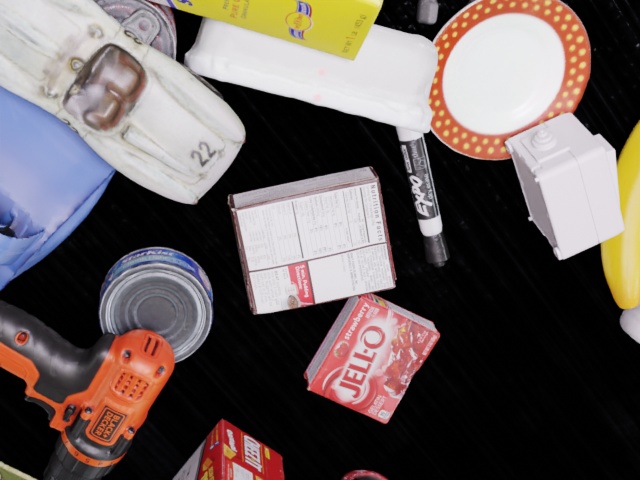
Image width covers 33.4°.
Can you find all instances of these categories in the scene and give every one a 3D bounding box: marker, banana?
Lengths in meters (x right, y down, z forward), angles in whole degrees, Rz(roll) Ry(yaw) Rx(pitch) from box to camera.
[{"bbox_3d":[0.078,-0.035,0.804,0.020,0.020,0.121,-16,111,-2],"label":"marker"},{"bbox_3d":[0.252,-0.045,0.802,0.037,0.070,0.198,0,122,-48],"label":"banana"}]

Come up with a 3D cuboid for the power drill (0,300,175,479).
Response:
[{"bbox_3d":[-0.220,0.106,0.784,0.187,0.057,0.185,27,121,-13],"label":"power drill"}]

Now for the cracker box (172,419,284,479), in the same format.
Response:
[{"bbox_3d":[-0.109,0.265,0.808,0.072,0.164,0.214,34,101,-15],"label":"cracker box"}]

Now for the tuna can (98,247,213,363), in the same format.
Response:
[{"bbox_3d":[-0.123,0.051,0.800,0.086,0.034,0.086,-2,109,-7],"label":"tuna can"}]

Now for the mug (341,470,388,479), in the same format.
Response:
[{"bbox_3d":[0.033,0.247,0.868,0.081,0.093,0.117,18,69,-19],"label":"mug"}]

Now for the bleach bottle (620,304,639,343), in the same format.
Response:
[{"bbox_3d":[0.321,-0.031,0.815,0.102,0.068,0.251,13,105,-12],"label":"bleach bottle"}]

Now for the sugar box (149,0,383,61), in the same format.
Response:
[{"bbox_3d":[-0.053,-0.157,0.604,0.176,0.093,0.048,13,79,-5],"label":"sugar box"}]

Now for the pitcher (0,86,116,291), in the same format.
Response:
[{"bbox_3d":[-0.249,-0.085,0.669,0.242,0.149,0.144,43,61,-10],"label":"pitcher"}]

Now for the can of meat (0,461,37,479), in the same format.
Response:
[{"bbox_3d":[-0.262,0.224,0.832,0.102,0.057,0.084,31,105,-16],"label":"can of meat"}]

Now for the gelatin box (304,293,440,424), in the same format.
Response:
[{"bbox_3d":[0.040,0.091,0.837,0.073,0.030,0.089,26,104,-15],"label":"gelatin box"}]

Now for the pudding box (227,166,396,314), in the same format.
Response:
[{"bbox_3d":[-0.005,0.001,0.796,0.113,0.039,0.090,-12,109,-5],"label":"pudding box"}]

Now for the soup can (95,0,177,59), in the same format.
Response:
[{"bbox_3d":[-0.128,-0.132,0.699,0.068,0.102,0.068,-2,109,-7],"label":"soup can"}]
